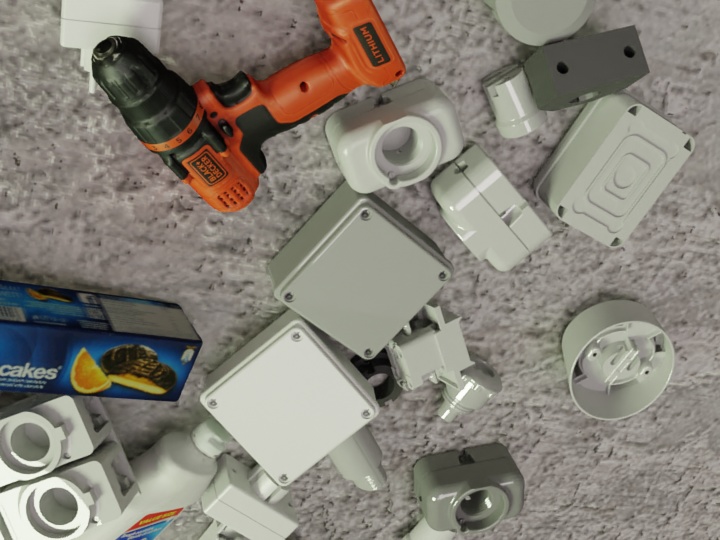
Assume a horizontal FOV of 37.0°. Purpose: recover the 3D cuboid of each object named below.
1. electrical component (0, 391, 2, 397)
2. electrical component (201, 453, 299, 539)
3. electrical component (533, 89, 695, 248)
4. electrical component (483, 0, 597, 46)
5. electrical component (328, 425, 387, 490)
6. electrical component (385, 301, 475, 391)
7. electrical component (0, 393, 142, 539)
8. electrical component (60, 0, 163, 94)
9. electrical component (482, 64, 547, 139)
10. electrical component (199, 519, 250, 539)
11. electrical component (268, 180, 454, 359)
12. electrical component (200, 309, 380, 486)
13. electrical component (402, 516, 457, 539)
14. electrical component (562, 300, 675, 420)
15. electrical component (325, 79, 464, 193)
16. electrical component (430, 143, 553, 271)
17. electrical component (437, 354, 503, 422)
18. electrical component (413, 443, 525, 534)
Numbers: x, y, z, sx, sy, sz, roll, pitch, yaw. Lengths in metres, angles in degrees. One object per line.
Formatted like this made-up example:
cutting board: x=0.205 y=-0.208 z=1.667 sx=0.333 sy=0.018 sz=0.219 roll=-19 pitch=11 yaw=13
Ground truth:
electrical component: x=-0.324 y=0.078 z=0.825 sx=0.043 sy=0.077 sz=0.079 roll=-26 pitch=84 yaw=19
electrical component: x=-0.087 y=0.195 z=0.961 sx=0.083 sy=0.047 sz=0.075 roll=38 pitch=102 yaw=-29
electrical component: x=0.206 y=-0.086 z=0.883 sx=0.078 sy=0.057 sz=0.113 roll=26 pitch=108 yaw=-25
electrical component: x=0.132 y=-0.211 z=0.799 sx=0.080 sy=0.051 sz=0.080 roll=-6 pitch=119 yaw=-12
electrical component: x=-0.003 y=0.166 z=0.971 sx=0.043 sy=0.043 sz=0.081 roll=-28 pitch=121 yaw=1
electrical component: x=0.056 y=0.068 z=0.922 sx=0.064 sy=0.042 sz=0.081 roll=-25 pitch=109 yaw=-17
electrical component: x=-0.285 y=0.169 z=0.848 sx=0.186 sy=0.060 sz=0.105 roll=-20 pitch=98 yaw=7
electrical component: x=-0.174 y=-0.158 z=0.747 sx=0.066 sy=0.047 sz=0.076 roll=3 pitch=117 yaw=-16
electrical component: x=0.121 y=-0.133 z=0.846 sx=0.040 sy=0.040 sz=0.046 roll=-29 pitch=116 yaw=1
electrical component: x=-0.094 y=0.287 z=1.000 sx=0.121 sy=0.063 sz=0.078 roll=31 pitch=106 yaw=-27
electrical component: x=0.000 y=0.000 z=0.874 sx=0.109 sy=0.056 sz=0.108 roll=37 pitch=103 yaw=-28
electrical component: x=-0.058 y=0.105 z=0.902 sx=0.109 sy=0.056 sz=0.108 roll=-39 pitch=105 yaw=7
electrical component: x=0.067 y=0.260 z=1.043 sx=0.040 sy=0.040 sz=0.046 roll=32 pitch=100 yaw=-27
electrical component: x=0.232 y=0.079 z=0.971 sx=0.099 sy=0.064 sz=0.099 roll=-3 pitch=128 yaw=-4
electrical component: x=0.028 y=-0.101 z=0.825 sx=0.095 sy=0.059 sz=0.053 roll=-22 pitch=121 yaw=-3
electrical component: x=0.104 y=-0.047 z=0.878 sx=0.059 sy=0.053 sz=0.095 roll=-40 pitch=120 yaw=8
electrical component: x=0.094 y=0.110 z=0.967 sx=0.048 sy=0.048 sz=0.062 roll=25 pitch=115 yaw=-25
electrical component: x=0.104 y=0.207 z=1.012 sx=0.095 sy=0.059 sz=0.053 roll=-9 pitch=119 yaw=-10
